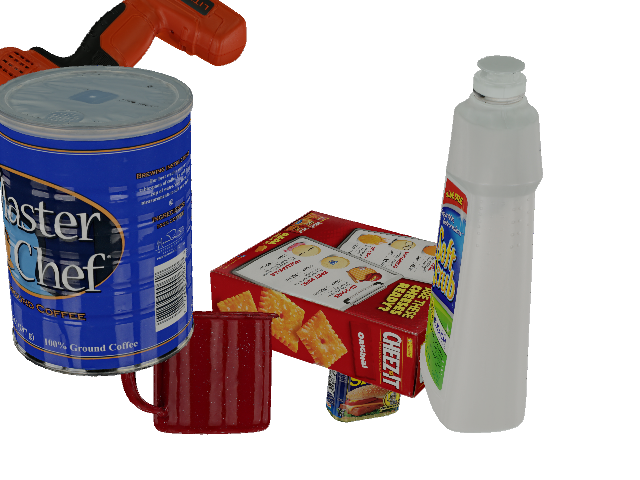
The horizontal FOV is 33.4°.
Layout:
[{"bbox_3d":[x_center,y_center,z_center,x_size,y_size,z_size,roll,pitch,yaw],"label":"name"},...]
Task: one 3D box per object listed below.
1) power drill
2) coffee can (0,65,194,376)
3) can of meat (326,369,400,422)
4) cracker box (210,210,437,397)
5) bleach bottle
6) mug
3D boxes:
[{"bbox_3d":[-0.140,-0.126,0.836,0.184,0.187,0.057,35,-35,8],"label":"power drill"},{"bbox_3d":[-0.120,-0.013,0.579,0.103,0.140,0.103,2,26,-1],"label":"coffee can"},{"bbox_3d":[0.059,0.185,1.397,0.102,0.084,0.057,-5,25,-23],"label":"can of meat"},{"bbox_3d":[0.033,0.051,0.970,0.214,0.072,0.163,16,30,31],"label":"cracker box"},{"bbox_3d":[0.106,0.000,0.696,0.068,0.251,0.102,-3,30,-4],"label":"bleach bottle"},{"bbox_3d":[-0.084,0.091,0.738,0.117,0.081,0.093,5,-8,-41],"label":"mug"}]
